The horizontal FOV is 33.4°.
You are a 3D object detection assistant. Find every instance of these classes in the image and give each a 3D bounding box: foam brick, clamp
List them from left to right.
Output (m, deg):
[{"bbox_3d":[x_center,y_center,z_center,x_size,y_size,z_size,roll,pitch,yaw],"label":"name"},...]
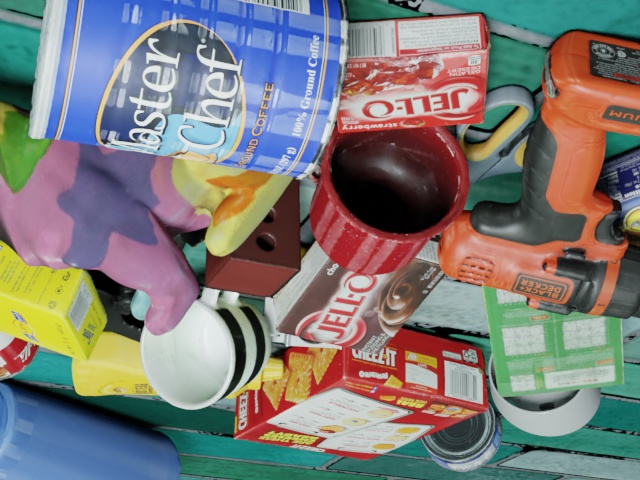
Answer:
[{"bbox_3d":[-0.163,0.038,0.860,0.164,0.036,0.210,-2,149,7],"label":"clamp"},{"bbox_3d":[-0.046,-0.007,0.730,0.052,0.078,0.051,10,150,-23],"label":"foam brick"}]

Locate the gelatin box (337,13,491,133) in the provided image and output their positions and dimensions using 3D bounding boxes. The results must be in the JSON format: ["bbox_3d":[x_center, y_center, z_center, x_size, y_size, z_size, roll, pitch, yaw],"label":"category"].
[{"bbox_3d":[0.051,-0.094,0.612,0.089,0.030,0.073,-3,153,5],"label":"gelatin box"}]

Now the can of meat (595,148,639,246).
[{"bbox_3d":[0.218,-0.019,0.736,0.084,0.057,0.102,-23,145,33],"label":"can of meat"}]

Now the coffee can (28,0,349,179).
[{"bbox_3d":[-0.068,-0.091,0.536,0.140,0.103,0.103,8,152,-17],"label":"coffee can"}]

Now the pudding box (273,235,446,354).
[{"bbox_3d":[0.029,0.033,0.794,0.089,0.039,0.114,14,131,-25],"label":"pudding box"}]

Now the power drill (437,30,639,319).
[{"bbox_3d":[0.178,-0.025,0.644,0.184,0.057,0.188,11,134,-2],"label":"power drill"}]

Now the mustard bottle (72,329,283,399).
[{"bbox_3d":[-0.130,0.116,0.993,0.191,0.058,0.096,2,155,-7],"label":"mustard bottle"}]

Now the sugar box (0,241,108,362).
[{"bbox_3d":[-0.248,0.029,0.774,0.176,0.048,0.093,16,154,8],"label":"sugar box"}]

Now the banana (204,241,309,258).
[{"bbox_3d":[-0.008,0.014,0.823,0.197,0.037,0.070,9,133,-21],"label":"banana"}]

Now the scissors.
[{"bbox_3d":[0.113,-0.042,0.731,0.096,0.016,0.202,4,153,-10],"label":"scissors"}]

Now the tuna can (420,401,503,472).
[{"bbox_3d":[0.148,0.199,1.131,0.086,0.086,0.033,-9,150,17],"label":"tuna can"}]

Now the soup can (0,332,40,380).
[{"bbox_3d":[-0.278,0.067,0.882,0.068,0.068,0.102,-2,152,2],"label":"soup can"}]

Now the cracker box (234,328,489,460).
[{"bbox_3d":[0.035,0.150,1.049,0.164,0.072,0.214,15,150,-27],"label":"cracker box"}]

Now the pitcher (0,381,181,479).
[{"bbox_3d":[-0.286,0.238,1.172,0.149,0.145,0.242,-30,139,24],"label":"pitcher"}]

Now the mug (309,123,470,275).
[{"bbox_3d":[0.029,-0.034,0.681,0.117,0.093,0.082,32,156,3],"label":"mug"}]
